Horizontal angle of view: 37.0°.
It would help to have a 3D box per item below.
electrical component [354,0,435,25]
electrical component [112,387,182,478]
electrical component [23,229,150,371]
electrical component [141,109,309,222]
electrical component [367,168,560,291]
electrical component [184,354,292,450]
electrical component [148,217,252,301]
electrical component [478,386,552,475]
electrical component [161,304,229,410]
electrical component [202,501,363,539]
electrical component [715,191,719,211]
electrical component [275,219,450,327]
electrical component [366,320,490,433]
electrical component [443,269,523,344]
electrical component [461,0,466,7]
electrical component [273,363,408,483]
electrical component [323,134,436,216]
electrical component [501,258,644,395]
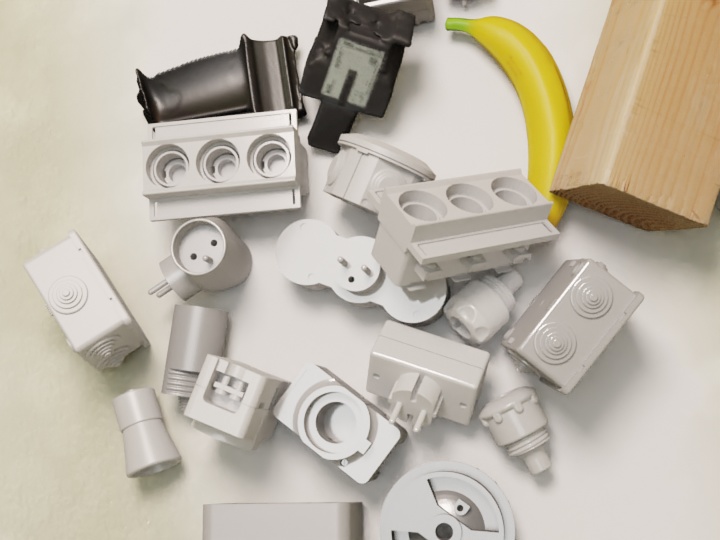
[{"bbox_3d":[0.021,-0.248,0.863,0.062,0.061,0.096,-10,80,8],"label":"electrical component"},{"bbox_3d":[-0.171,0.126,0.850,0.044,0.044,0.065,-22,74,6],"label":"electrical component"},{"bbox_3d":[-0.214,0.027,0.843,0.048,0.099,0.099,-33,78,-10],"label":"electrical component"},{"bbox_3d":[-0.105,-0.080,0.857,0.121,0.063,0.078,-5,81,9],"label":"electrical component"},{"bbox_3d":[0.073,-0.030,0.790,0.121,0.063,0.078,-11,45,-29],"label":"electrical component"},{"bbox_3d":[-0.092,0.101,0.815,0.050,0.089,0.055,20,85,12],"label":"electrical component"},{"bbox_3d":[-0.130,-0.002,0.843,0.079,0.077,0.043,-33,78,3],"label":"electrical component"},{"bbox_3d":[0.121,0.121,0.800,0.048,0.048,0.062,-28,85,4],"label":"electrical component"},{"bbox_3d":[-0.131,0.070,0.849,0.043,0.043,0.081,6,83,10],"label":"electrical component"},{"bbox_3d":[-0.056,0.202,0.800,0.113,0.078,0.057,-3,78,9],"label":"electrical component"},{"bbox_3d":[0.284,-0.065,0.781,0.043,0.081,0.043,-1,81,9],"label":"electrical component"},{"bbox_3d":[0.000,0.000,0.822,0.138,0.074,0.052,19,85,12],"label":"electrical component"},{"bbox_3d":[0.044,0.089,0.798,0.083,0.047,0.075,18,46,12],"label":"electrical component"},{"bbox_3d":[0.098,0.024,0.820,0.062,0.043,0.043,-41,77,-18],"label":"electrical component"},{"bbox_3d":[0.084,-0.254,0.864,0.040,0.040,0.078,-7,80,8],"label":"electrical component"},{"bbox_3d":[-0.015,0.116,0.817,0.089,0.056,0.050,36,89,13],"label":"electrical component"},{"bbox_3d":[0.014,-0.069,0.829,0.080,0.080,0.051,24,91,12],"label":"electrical component"},{"bbox_3d":[0.150,0.038,0.780,0.048,0.100,0.099,39,89,0],"label":"electrical component"}]
